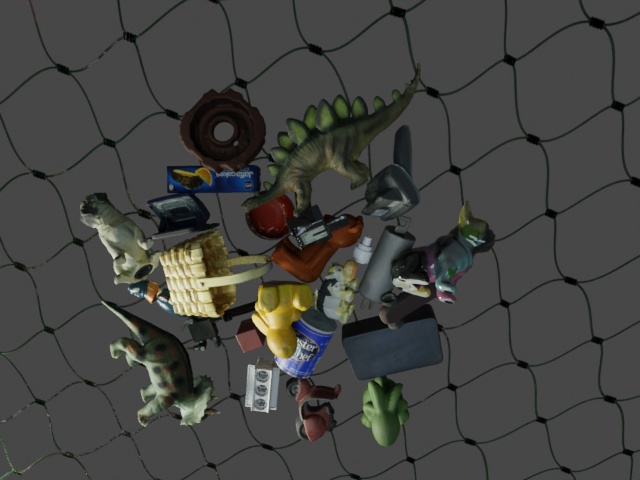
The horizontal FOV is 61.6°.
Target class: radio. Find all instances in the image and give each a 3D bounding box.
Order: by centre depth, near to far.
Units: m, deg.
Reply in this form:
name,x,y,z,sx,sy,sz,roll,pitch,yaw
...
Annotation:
name,x,y,z,sx,sy,sz,roll,pitch,yaw
radio,0.176,0.249,1.298,0.230,0.073,0.131,-15,108,9

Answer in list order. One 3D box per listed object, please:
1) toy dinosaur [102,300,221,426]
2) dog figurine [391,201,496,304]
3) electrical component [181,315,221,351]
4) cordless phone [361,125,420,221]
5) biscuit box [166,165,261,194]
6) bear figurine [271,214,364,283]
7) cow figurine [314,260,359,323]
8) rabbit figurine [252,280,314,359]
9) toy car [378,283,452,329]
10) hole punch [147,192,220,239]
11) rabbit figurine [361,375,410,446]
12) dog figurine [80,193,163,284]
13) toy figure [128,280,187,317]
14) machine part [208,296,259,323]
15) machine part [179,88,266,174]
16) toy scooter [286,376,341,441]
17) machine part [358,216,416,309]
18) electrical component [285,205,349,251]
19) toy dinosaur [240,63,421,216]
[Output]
name,x,y,z,sx,sy,sz,roll,pitch,yaw
toy dinosaur,-0.383,0.310,1.329,0.192,0.131,0.404,-20,103,-4
dog figurine,0.268,0.019,1.163,0.192,0.108,0.219,15,67,25
electrical component,-0.296,0.228,1.327,0.078,0.045,0.102,-8,108,7
cordless phone,0.153,-0.145,1.159,0.089,0.146,0.184,9,72,-17
biscuit box,-0.233,-0.134,1.188,0.203,0.059,0.062,-1,95,2
bear figurine,0.001,-0.001,1.197,0.132,0.120,0.196,39,105,-6
cow figurine,0.037,0.108,1.246,0.098,0.068,0.167,17,124,16
rabbit figurine,-0.097,0.180,1.214,0.122,0.162,0.173,-7,90,-30
toy car,0.222,0.127,1.238,0.202,0.053,0.089,-30,122,-12
hole punch,-0.313,-0.052,1.200,0.142,0.116,0.092,-13,88,9
rabbit figurine,0.166,0.412,1.301,0.121,0.170,0.158,2,110,2
dog figurine,-0.469,-0.005,1.247,0.191,0.121,0.172,45,142,20
toy figure,-0.382,0.136,1.293,0.154,0.058,0.064,28,131,-10
machine part,-0.198,0.172,1.295,0.139,0.084,0.039,-17,77,-3
machine part,-0.202,-0.226,1.134,0.179,0.056,0.179,0,85,2
toy scooter,-0.003,0.423,1.367,0.135,0.075,0.183,-12,103,6
machine part,0.153,0.056,1.230,0.079,0.079,0.243,20,107,-4
electrical component,-0.004,-0.033,1.115,0.119,0.048,0.074,-27,142,4
toy dinosaur,0.031,-0.197,1.134,0.471,0.105,0.198,-30,103,0
